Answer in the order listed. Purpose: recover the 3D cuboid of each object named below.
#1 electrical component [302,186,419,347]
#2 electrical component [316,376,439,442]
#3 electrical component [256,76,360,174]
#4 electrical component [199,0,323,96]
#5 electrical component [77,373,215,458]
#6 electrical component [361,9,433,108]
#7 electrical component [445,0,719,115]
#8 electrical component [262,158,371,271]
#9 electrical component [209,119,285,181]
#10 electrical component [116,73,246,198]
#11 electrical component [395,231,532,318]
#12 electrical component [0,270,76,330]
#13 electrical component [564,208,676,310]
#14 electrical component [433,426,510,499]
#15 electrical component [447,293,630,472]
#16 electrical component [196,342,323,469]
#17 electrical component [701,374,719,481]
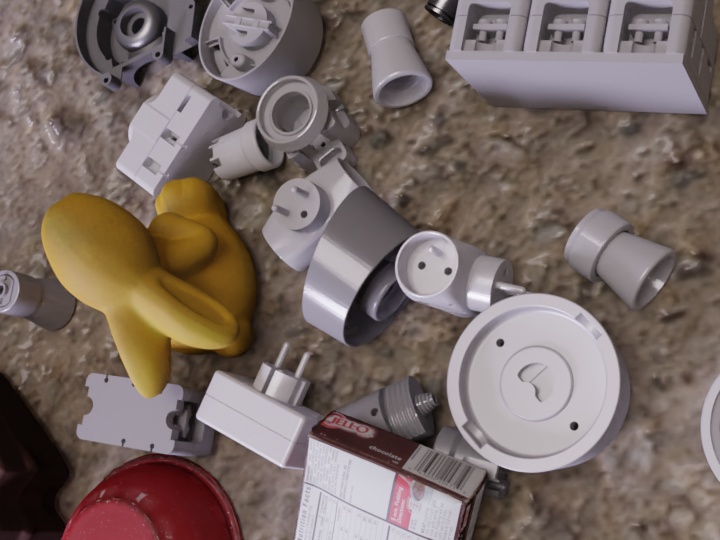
[{"bbox_3d":[0.000,0.000,0.728,0.064,0.099,0.099,36,95,23],"label":"electrical component"},{"bbox_3d":[0.016,0.103,0.724,0.081,0.043,0.043,-28,67,19],"label":"electrical component"},{"bbox_3d":[-0.041,-0.110,0.796,0.058,0.057,0.078,-37,64,15],"label":"electrical component"},{"bbox_3d":[-0.079,-0.185,0.830,0.099,0.064,0.099,-7,75,26],"label":"electrical component"},{"bbox_3d":[-0.155,0.109,0.802,0.089,0.056,0.050,4,80,28],"label":"electrical component"},{"bbox_3d":[0.024,-0.157,0.785,0.044,0.044,0.065,-24,63,20],"label":"electrical component"},{"bbox_3d":[0.145,-0.147,0.692,0.150,0.089,0.061,7,81,28],"label":"electrical component"},{"bbox_3d":[-0.036,-0.043,0.765,0.077,0.079,0.043,-42,67,12],"label":"electrical component"},{"bbox_3d":[-0.088,-0.091,0.827,0.046,0.040,0.040,-17,71,29],"label":"electrical component"},{"bbox_3d":[-0.144,-0.103,0.851,0.056,0.050,0.089,36,95,29],"label":"electrical component"},{"bbox_3d":[0.074,0.007,0.698,0.079,0.077,0.043,13,84,28],"label":"electrical component"},{"bbox_3d":[-0.270,0.023,0.876,0.044,0.065,0.044,-7,75,26],"label":"electrical component"},{"bbox_3d":[0.163,-0.008,0.675,0.055,0.045,0.045,38,96,29],"label":"electrical component"},{"bbox_3d":[0.072,0.125,0.693,0.046,0.040,0.040,12,83,23],"label":"electrical component"},{"bbox_3d":[0.115,0.073,0.670,0.108,0.060,0.108,-7,75,25],"label":"electrical component"},{"bbox_3d":[-0.059,0.089,0.763,0.083,0.047,0.075,24,89,29],"label":"electrical component"},{"bbox_3d":[0.244,0.090,0.600,0.108,0.060,0.108,-7,75,26],"label":"electrical component"}]
